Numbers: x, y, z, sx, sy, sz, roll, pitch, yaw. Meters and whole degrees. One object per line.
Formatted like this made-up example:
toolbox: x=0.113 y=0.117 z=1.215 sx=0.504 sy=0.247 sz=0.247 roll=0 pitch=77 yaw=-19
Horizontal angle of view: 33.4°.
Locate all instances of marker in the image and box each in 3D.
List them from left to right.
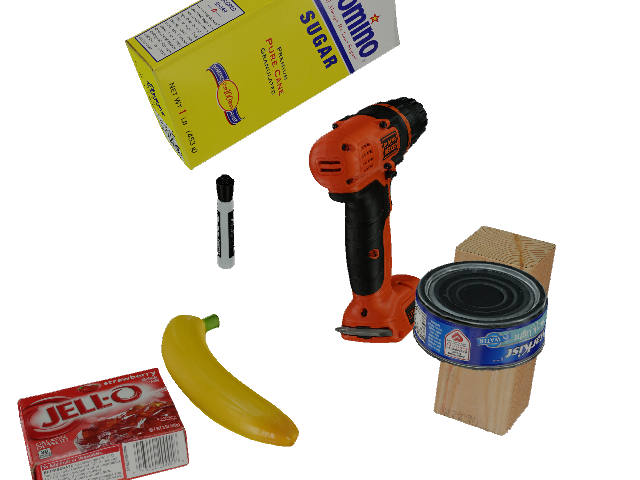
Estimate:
marker: x=-0.101 y=-0.020 z=1.138 sx=0.020 sy=0.121 sz=0.020 roll=2 pitch=41 yaw=-2

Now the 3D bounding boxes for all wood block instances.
wood block: x=0.197 y=0.101 z=1.209 sx=0.090 sy=0.206 sz=0.090 roll=16 pitch=24 yaw=25

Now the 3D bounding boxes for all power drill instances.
power drill: x=0.053 y=-0.021 z=0.903 sx=0.057 sy=0.187 sz=0.184 roll=-1 pitch=18 yaw=28

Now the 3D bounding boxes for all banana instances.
banana: x=-0.084 y=0.104 z=0.848 sx=0.069 sy=0.037 sz=0.198 roll=-9 pitch=29 yaw=-22

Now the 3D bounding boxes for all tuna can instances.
tuna can: x=0.103 y=0.046 z=0.691 sx=0.086 sy=0.034 sz=0.086 roll=0 pitch=27 yaw=0

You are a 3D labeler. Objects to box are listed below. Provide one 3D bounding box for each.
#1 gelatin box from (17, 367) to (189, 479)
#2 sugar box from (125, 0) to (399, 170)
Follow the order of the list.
gelatin box: x=-0.130 y=0.113 z=0.634 sx=0.089 sy=0.030 sz=0.073 roll=-11 pitch=26 yaw=-17
sugar box: x=-0.032 y=-0.129 z=0.700 sx=0.176 sy=0.048 sz=0.093 roll=-31 pitch=-37 yaw=-12
